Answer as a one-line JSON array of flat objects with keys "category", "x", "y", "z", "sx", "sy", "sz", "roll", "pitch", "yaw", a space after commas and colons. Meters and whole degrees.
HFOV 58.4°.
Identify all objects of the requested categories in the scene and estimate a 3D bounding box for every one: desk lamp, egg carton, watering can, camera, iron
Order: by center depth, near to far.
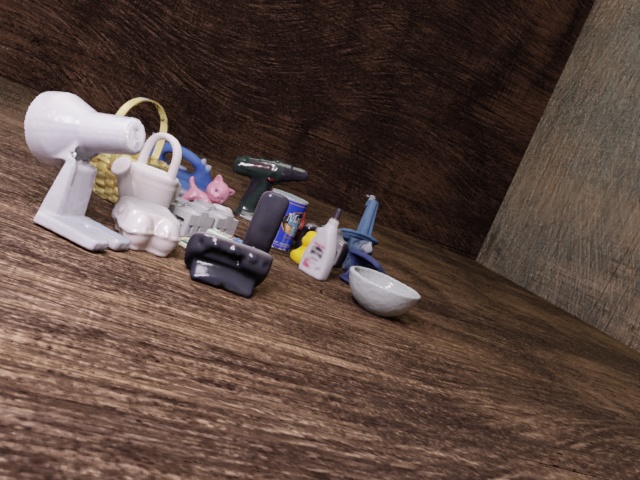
[{"category": "desk lamp", "x": -0.379, "y": -0.116, "z": 0.926, "sx": 0.203, "sy": 0.213, "sz": 0.118, "roll": 25, "pitch": 8, "yaw": 13}, {"category": "egg carton", "x": -0.315, "y": -0.027, "z": 1.032, "sx": 0.108, "sy": 0.069, "sz": 0.149, "roll": 17, "pitch": 10, "yaw": -34}, {"category": "watering can", "x": -0.335, "y": -0.118, "z": 1.130, "sx": 0.101, "sy": 0.194, "sz": 0.173, "roll": 23, "pitch": 8, "yaw": 3}, {"category": "camera", "x": -0.007, "y": 0.001, "z": 1.579, "sx": 0.142, "sy": 0.101, "sz": 0.137, "roll": 28, "pitch": 9, "yaw": 31}, {"category": "iron", "x": -0.411, "y": -0.210, "z": 1.702, "sx": 0.258, "sy": 0.141, "sz": 0.118, "roll": 22, "pitch": 8, "yaw": -5}]

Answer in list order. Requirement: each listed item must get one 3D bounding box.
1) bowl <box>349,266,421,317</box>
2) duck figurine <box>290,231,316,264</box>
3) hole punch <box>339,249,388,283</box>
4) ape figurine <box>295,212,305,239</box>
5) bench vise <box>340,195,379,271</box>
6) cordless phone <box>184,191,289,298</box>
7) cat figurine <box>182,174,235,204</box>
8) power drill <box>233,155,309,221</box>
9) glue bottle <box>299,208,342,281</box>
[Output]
[{"category": "bowl", "x": 0.131, "y": 0.122, "z": 1.258, "sx": 0.167, "sy": 0.075, "sz": 0.167, "roll": 22, "pitch": 8, "yaw": -3}, {"category": "duck figurine", "x": -0.027, "y": 0.021, "z": 1.449, "sx": 0.078, "sy": 0.086, "sz": 0.104, "roll": 20, "pitch": 8, "yaw": -15}, {"category": "hole punch", "x": 0.119, "y": 0.079, "z": 1.447, "sx": 0.108, "sy": 0.091, "sz": 0.101, "roll": 29, "pitch": 10, "yaw": 38}, {"category": "ape figurine", "x": -0.074, "y": -0.051, "z": 1.762, "sx": 0.076, "sy": 0.092, "sz": 0.077, "roll": 18, "pitch": 9, "yaw": -30}, {"category": "bench vise", "x": 0.133, "y": -0.014, "z": 1.632, "sx": 0.122, "sy": 0.220, "sz": 0.206, "roll": 18, "pitch": 9, "yaw": -30}, {"category": "cordless phone", "x": -0.140, "y": -0.010, "z": 0.984, "sx": 0.148, "sy": 0.185, "sz": 0.094, "roll": 20, "pitch": 9, "yaw": -21}, {"category": "cat figurine", "x": -0.301, "y": -0.128, "z": 1.550, "sx": 0.128, "sy": 0.118, "sz": 0.067, "roll": 22, "pitch": 8, "yaw": -3}, {"category": "power drill", "x": -0.172, "y": -0.157, "z": 1.771, "sx": 0.230, "sy": 0.208, "sz": 0.075, "roll": 21, "pitch": 8, "yaw": -14}, {"category": "glue bottle", "x": 0.012, "y": 0.005, "z": 1.349, "sx": 0.078, "sy": 0.173, "sz": 0.037, "roll": 27, "pitch": 9, "yaw": 29}]
